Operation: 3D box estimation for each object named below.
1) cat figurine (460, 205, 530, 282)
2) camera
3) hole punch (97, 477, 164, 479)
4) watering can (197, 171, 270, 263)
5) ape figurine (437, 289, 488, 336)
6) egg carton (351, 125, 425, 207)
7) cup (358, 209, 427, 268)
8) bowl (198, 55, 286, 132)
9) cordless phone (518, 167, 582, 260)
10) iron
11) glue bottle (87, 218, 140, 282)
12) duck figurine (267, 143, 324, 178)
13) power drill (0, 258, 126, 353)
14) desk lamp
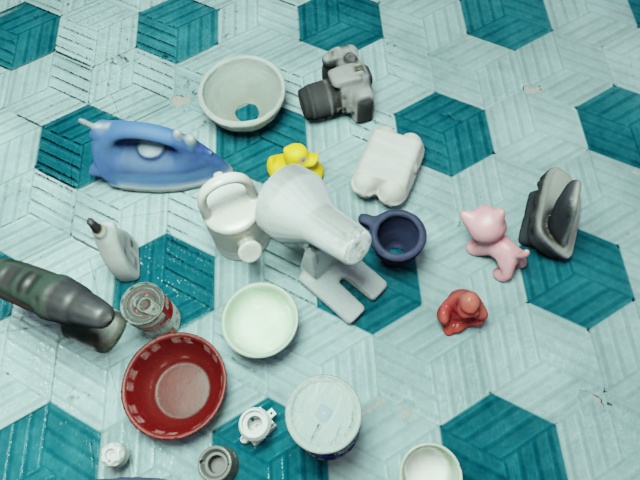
[{"bbox_3d":[0.288,-0.006,0.938,0.067,0.118,0.127,-42,70,-15],"label":"cat figurine"},{"bbox_3d":[0.025,-0.294,1.089,0.137,0.101,0.143,-17,66,-5],"label":"camera"},{"bbox_3d":[-0.268,0.385,0.801,0.108,0.091,0.101,-1,66,2],"label":"hole punch"},{"bbox_3d":[-0.137,-0.043,0.932,0.172,0.194,0.101,41,74,19],"label":"watering can"},{"bbox_3d":[0.228,0.108,0.903,0.077,0.092,0.076,16,67,10],"label":"ape figurine"},{"bbox_3d":[0.123,-0.133,1.029,0.107,0.069,0.150,18,68,10],"label":"egg carton"},{"bbox_3d":[0.115,0.003,0.954,0.117,0.095,0.092,27,70,14],"label":"cup"},{"bbox_3d":[-0.145,-0.267,1.099,0.167,0.075,0.167,-1,66,2],"label":"bowl"},{"bbox_3d":[0.395,-0.064,0.922,0.094,0.185,0.147,13,67,9],"label":"cordless phone"},{"bbox_3d":[-0.293,-0.166,1.024,0.258,0.141,0.118,4,66,4],"label":"iron"},{"bbox_3d":[-0.338,0.005,0.931,0.037,0.173,0.078,-9,65,-1],"label":"glue bottle"},{"bbox_3d":[-0.047,-0.142,1.032,0.104,0.086,0.077,8,66,6],"label":"duck figurine"},{"bbox_3d":[-0.378,0.103,0.869,0.229,0.208,0.076,19,68,11],"label":"power drill"},{"bbox_3d":[0.008,0.003,0.894,0.203,0.214,0.118,39,73,18],"label":"desk lamp"}]
